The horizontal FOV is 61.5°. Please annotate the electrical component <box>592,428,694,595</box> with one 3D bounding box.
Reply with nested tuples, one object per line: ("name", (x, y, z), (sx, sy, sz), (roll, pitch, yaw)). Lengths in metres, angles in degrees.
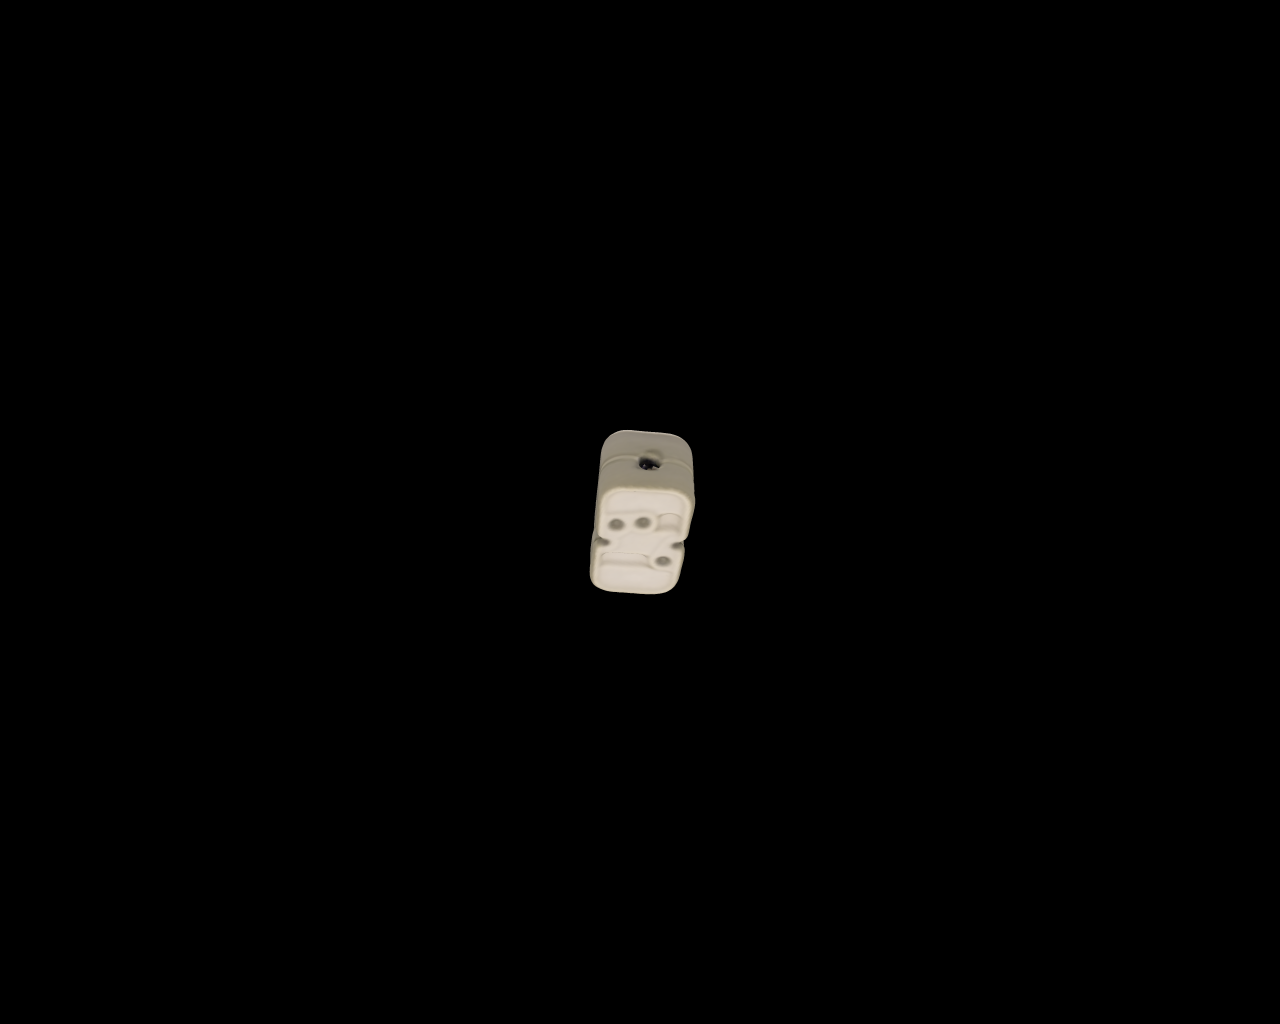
("electrical component", (0.001, -0.003, 0.650), (0.054, 0.059, 0.095), (4, -43, -4))
